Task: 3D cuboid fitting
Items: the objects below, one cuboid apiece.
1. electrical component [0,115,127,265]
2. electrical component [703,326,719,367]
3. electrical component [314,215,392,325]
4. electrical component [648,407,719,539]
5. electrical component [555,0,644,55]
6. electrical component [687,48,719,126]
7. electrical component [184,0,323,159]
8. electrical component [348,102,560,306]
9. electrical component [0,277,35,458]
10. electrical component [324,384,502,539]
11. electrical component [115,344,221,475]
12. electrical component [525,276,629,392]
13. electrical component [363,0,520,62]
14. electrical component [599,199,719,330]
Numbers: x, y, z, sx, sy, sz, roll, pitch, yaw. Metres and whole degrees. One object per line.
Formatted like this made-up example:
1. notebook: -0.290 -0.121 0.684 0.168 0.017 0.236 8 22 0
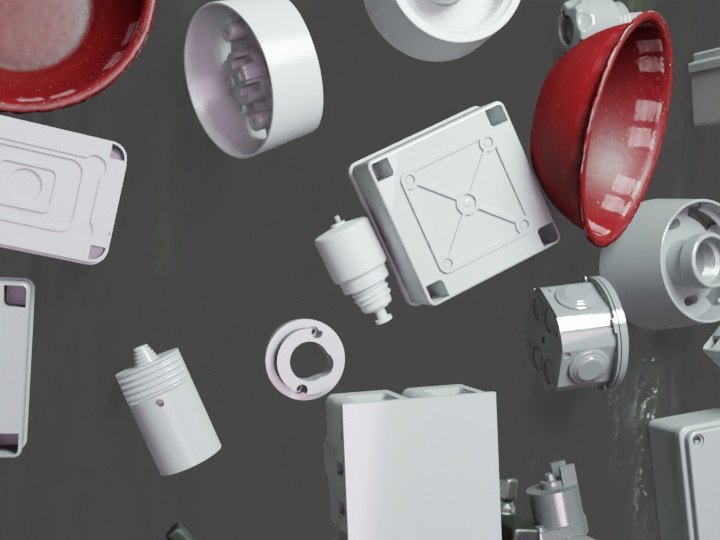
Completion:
1. electrical component: -0.206 -0.051 0.664 0.113 0.057 0.078 12 87 -15
2. electrical component: 0.325 0.039 0.786 0.056 0.109 0.108 42 80 -9
3. electrical component: 0.000 0.000 0.731 0.040 0.040 0.078 -28 98 -13
4. electrical component: 0.279 0.159 0.801 0.109 0.056 0.108 -7 93 -15
5. electrical component: 0.177 -0.175 0.776 0.062 0.043 0.043 -8 93 -16
6. electrical component: 0.315 -0.137 0.781 0.109 0.109 0.056 -6 95 -15
7. electrical component: -0.067 -0.124 0.684 0.064 0.099 0.099 -19 96 -21
8. electrical component: 0.064 -0.045 0.740 0.109 0.056 0.108 -27 97 -14
9. electrical component: -0.257 0.057 0.652 0.109 0.056 0.108 3 90 -15
10. electrical component: 0.036 0.176 0.732 0.105 0.060 0.186 -3 91 -15
11. electrical component: -0.126 0.086 0.695 0.043 0.043 0.081 -25 97 -14
12. electrical component: 0.152 0.046 0.754 0.051 0.080 0.080 -6 92 -10
13. electrical component: 0.060 -0.201 0.734 0.108 0.060 0.108 0 91 -16
14. electrical component: 0.236 -0.005 0.796 0.099 0.064 0.099 2 87 -29
